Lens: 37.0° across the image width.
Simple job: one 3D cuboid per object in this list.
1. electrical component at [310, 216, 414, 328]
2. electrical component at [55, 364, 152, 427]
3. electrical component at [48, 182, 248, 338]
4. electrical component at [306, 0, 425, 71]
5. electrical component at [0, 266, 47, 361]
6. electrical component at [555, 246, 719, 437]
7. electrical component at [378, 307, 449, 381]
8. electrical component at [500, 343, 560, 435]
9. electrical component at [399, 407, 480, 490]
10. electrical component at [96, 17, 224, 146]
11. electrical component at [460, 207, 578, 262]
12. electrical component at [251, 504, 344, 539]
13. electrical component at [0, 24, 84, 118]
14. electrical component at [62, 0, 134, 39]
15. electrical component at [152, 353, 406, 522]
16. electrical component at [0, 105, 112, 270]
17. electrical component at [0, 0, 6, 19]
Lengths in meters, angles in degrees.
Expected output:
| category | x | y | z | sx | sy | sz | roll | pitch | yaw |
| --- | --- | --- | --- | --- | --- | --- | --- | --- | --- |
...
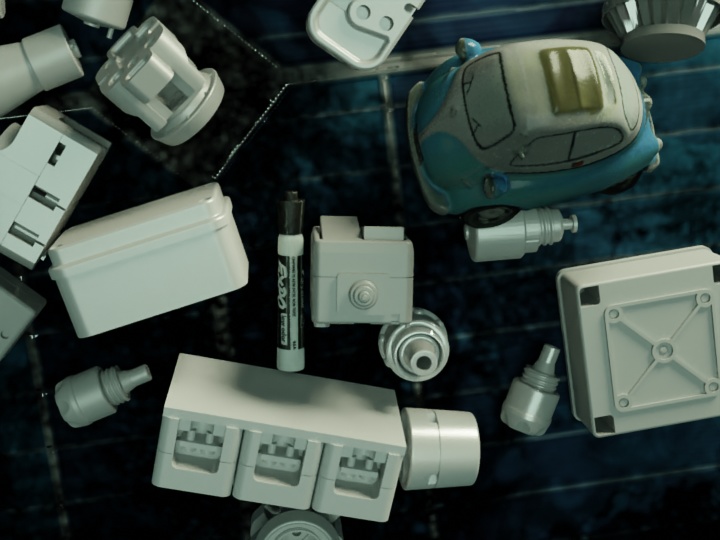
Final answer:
| category | x | y | z | sx | sy | sz | roll | pitch | yaw |
| --- | --- | --- | --- | --- | --- | --- | --- | --- | --- |
| electrical component | 0.000 | 0.000 | 0.681 | 0.062 | 0.096 | 0.061 | 1 | 99 | -4 |
| electrical component | -0.169 | 0.079 | 0.715 | 0.061 | 0.035 | 0.035 | -22 | 102 | -2 |
| electrical component | -0.132 | -0.009 | 0.679 | 0.113 | 0.078 | 0.057 | -18 | 105 | -1 |
| electrical component | 0.010 | -0.173 | 0.668 | 0.054 | 0.059 | 0.095 | 33 | 97 | -10 |
| electrical component | -0.252 | 0.020 | 0.676 | 0.083 | 0.075 | 0.047 | 38 | 96 | -10 |
| electrical component | 0.196 | 0.047 | 0.726 | 0.109 | 0.056 | 0.108 | -10 | 102 | -3 |
| electrical component | 0.038 | 0.053 | 0.712 | 0.048 | 0.062 | 0.048 | -1 | 101 | -4 |
| electrical component | 0.121 | 0.081 | 0.738 | 0.035 | 0.035 | 0.061 | 19 | 96 | -8 |
| electrical component | 0.053 | 0.121 | 0.731 | 0.047 | 0.055 | 0.055 | 1 | 101 | -8 |
| electrical component | -0.122 | -0.114 | 0.664 | 0.058 | 0.078 | 0.057 | -45 | 122 | 5 |
| electrical component | 0.105 | -0.028 | 0.713 | 0.078 | 0.040 | 0.040 | -5 | 101 | -4 |
| electrical component | -0.043 | 0.183 | 0.733 | 0.078 | 0.057 | 0.058 | -43 | 101 | 4 |
| electrical component | -0.206 | -0.126 | 0.670 | 0.065 | 0.044 | 0.044 | -23 | 102 | -5 |
| electrical component | -0.156 | -0.184 | 0.662 | 0.040 | 0.040 | 0.078 | 18 | 99 | -8 |
| electrical component | -0.053 | 0.111 | 0.699 | 0.150 | 0.089 | 0.061 | 10 | 106 | -6 |
| electrical component | -0.206 | -0.055 | 0.678 | 0.056 | 0.050 | 0.089 | 31 | 97 | -9 |
| electrical component | -0.252 | -0.173 | 0.655 | 0.081 | 0.043 | 0.043 | -5 | 101 | -4 |
